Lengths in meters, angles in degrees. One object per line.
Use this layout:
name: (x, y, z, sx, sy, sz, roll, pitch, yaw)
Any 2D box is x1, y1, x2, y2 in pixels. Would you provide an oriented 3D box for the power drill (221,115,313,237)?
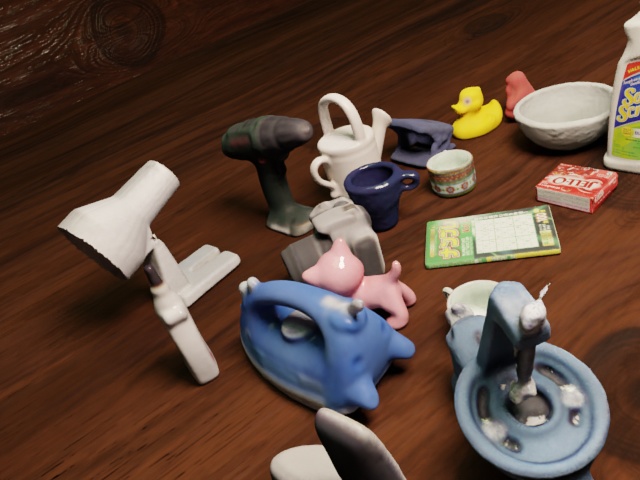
power drill: (-0.068, -0.114, 0.955, 0.228, 0.209, 0.076, 18, 47, 43)

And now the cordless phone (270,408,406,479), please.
cordless phone: (0.016, 0.188, 0.480, 0.147, 0.185, 0.094, 10, 42, 38)

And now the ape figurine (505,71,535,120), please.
ape figurine: (0.374, -0.275, 1.081, 0.075, 0.092, 0.078, 16, 46, 42)

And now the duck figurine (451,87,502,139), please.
duck figurine: (0.295, -0.250, 1.091, 0.104, 0.086, 0.077, -25, 33, -9)

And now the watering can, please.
watering can: (0.051, -0.164, 0.984, 0.100, 0.194, 0.173, 5, 39, 33)

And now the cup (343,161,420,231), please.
cup: (0.104, -0.065, 0.901, 0.117, 0.095, 0.092, -6, 34, 19)

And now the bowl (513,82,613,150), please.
bowl: (0.414, -0.198, 0.962, 0.167, 0.075, 0.167, -13, 33, 9)

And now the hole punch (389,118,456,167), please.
hole punch: (0.184, -0.199, 1.066, 0.101, 0.091, 0.108, -36, 36, -25)

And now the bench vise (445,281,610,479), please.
bench vise: (0.150, 0.110, 0.495, 0.122, 0.220, 0.206, -31, 34, -19)

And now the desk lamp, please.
desk lamp: (-0.257, 0.002, 0.873, 0.117, 0.214, 0.204, 15, 45, 41)

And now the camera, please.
camera: (0.008, 0.003, 0.842, 0.137, 0.101, 0.143, -23, 32, -7)

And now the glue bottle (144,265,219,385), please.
glue bottle: (-0.180, 0.101, 0.722, 0.037, 0.173, 0.078, -30, 34, -17)

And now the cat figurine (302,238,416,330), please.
cat figurine: (0.048, 0.051, 0.733, 0.127, 0.118, 0.067, -4, 35, 23)

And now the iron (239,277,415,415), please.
iron: (-0.027, 0.100, 0.676, 0.257, 0.142, 0.119, 11, 43, 38)
